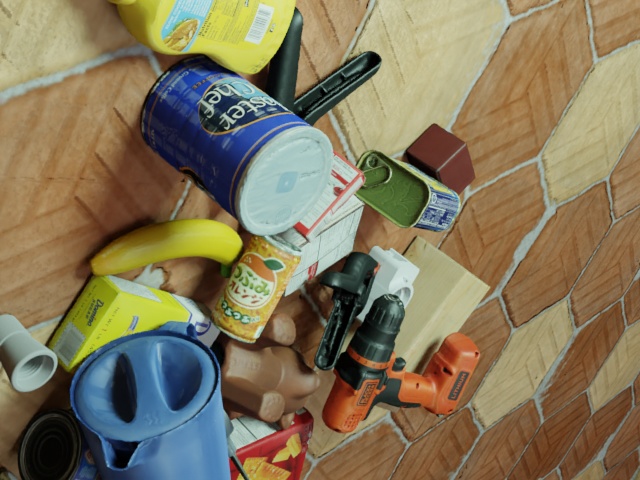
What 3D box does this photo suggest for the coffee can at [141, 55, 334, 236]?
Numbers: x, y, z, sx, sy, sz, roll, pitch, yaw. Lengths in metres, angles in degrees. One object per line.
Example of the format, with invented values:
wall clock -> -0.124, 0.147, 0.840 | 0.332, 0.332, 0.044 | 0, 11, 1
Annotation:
coffee can -> -0.072, -0.083, 0.917 | 0.102, 0.140, 0.103 | -31, 142, -28

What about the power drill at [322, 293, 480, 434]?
power drill -> 0.103, 0.148, 1.283 | 0.187, 0.057, 0.185 | 6, 117, -38

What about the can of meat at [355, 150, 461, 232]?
can of meat -> 0.097, -0.052, 1.193 | 0.083, 0.102, 0.057 | 9, 113, -56

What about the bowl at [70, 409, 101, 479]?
bowl -> -0.204, 0.230, 1.112 | 0.161, 0.055, 0.162 | -19, 123, -32

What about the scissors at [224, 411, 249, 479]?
scissors -> -0.118, 0.216, 1.182 | 0.016, 0.096, 0.202 | -45, 151, -24

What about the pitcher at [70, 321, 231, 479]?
pitcher -> -0.144, 0.206, 1.021 | 0.149, 0.145, 0.243 | -26, 134, -24

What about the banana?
banana -> -0.133, 0.010, 1.030 | 0.197, 0.037, 0.070 | 6, 116, -53

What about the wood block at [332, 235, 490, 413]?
wood block -> 0.113, 0.111, 1.382 | 0.206, 0.091, 0.090 | -54, 147, 4

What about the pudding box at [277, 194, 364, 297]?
pudding box -> -0.008, 0.002, 1.163 | 0.113, 0.039, 0.090 | -35, 156, -29

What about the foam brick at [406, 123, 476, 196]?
foam brick -> 0.143, -0.089, 1.257 | 0.051, 0.053, 0.078 | -45, 148, -10

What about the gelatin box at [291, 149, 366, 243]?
gelatin box -> -0.010, -0.054, 1.083 | 0.089, 0.073, 0.030 | -49, 163, -6

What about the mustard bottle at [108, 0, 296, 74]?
mustard bottle -> -0.104, -0.193, 0.846 | 0.191, 0.058, 0.096 | 3, 119, -52

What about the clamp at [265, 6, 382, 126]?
clamp -> -0.028, -0.117, 1.034 | 0.164, 0.036, 0.210 | 4, 121, -53

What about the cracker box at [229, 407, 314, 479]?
cracker box -> -0.116, 0.293, 1.299 | 0.213, 0.072, 0.164 | -18, 134, -40

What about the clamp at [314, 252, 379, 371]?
clamp -> 0.030, 0.073, 1.228 | 0.171, 0.039, 0.120 | -35, 141, -64

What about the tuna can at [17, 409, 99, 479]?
tuna can -> -0.252, 0.207, 1.035 | 0.086, 0.086, 0.033 | -55, 145, 5

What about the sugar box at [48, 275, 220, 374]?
sugar box -> -0.177, 0.095, 1.053 | 0.093, 0.048, 0.176 | -56, 146, 7
